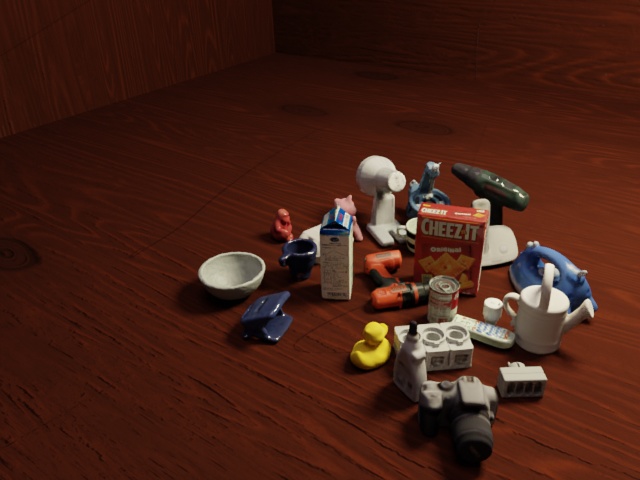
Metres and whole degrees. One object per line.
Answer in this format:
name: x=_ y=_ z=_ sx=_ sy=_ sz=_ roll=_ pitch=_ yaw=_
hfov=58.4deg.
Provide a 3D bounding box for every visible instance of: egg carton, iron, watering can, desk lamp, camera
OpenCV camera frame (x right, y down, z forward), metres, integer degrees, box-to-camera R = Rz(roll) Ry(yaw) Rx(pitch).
egg carton: x=0.015 y=0.006 z=1.599 sx=0.151 sy=0.069 sz=0.107 roll=-24 pitch=37 yaw=-33
iron: x=0.545 y=0.078 z=1.378 sx=0.119 sy=0.141 sz=0.257 roll=-12 pitch=32 yaw=-17
watering can: x=0.485 y=0.139 z=1.223 sx=0.172 sy=0.194 sz=0.101 roll=0 pitch=30 yaw=3
desk lamp: x=0.191 y=-0.122 z=1.666 sx=0.118 sy=0.214 sz=0.202 roll=-12 pitch=32 yaw=-16
camera: x=0.251 y=0.317 z=1.023 sx=0.143 sy=0.101 sz=0.137 roll=1 pitch=30 yaw=5

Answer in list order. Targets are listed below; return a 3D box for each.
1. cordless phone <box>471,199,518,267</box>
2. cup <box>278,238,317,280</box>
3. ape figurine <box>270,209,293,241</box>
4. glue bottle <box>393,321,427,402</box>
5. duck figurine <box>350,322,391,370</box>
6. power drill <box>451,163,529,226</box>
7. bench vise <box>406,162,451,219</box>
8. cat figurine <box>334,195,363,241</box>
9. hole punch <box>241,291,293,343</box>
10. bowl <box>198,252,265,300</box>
cordless phone: x=0.453 y=-0.025 z=1.515 sx=0.148 sy=0.185 sz=0.094 roll=-10 pitch=31 yaw=-14
cup: x=-0.059 y=0.061 z=1.483 sx=0.091 sy=0.095 sz=0.118 roll=23 pitch=39 yaw=36
ape figurine: x=-0.109 y=-0.047 z=1.673 sx=0.076 sy=0.092 sz=0.078 roll=12 pitch=33 yaw=22
glue bottle: x=0.177 y=0.227 z=1.108 sx=0.037 sy=0.173 sz=0.078 roll=-17 pitch=34 yaw=-24
duck figurine: x=0.108 y=0.217 z=1.215 sx=0.077 sy=0.086 sz=0.105 roll=25 pitch=40 yaw=38
power drill: x=0.466 y=-0.097 z=1.615 sx=0.228 sy=0.209 sz=0.076 roll=21 pitch=37 yaw=33
bench vise: x=0.301 y=-0.141 z=1.688 sx=0.122 sy=0.220 sz=0.206 roll=-18 pitch=34 yaw=-25
cat figurine: x=0.082 y=-0.071 z=1.680 sx=0.067 sy=0.118 sz=0.127 roll=-9 pitch=31 yaw=-12
hole punch: x=-0.124 y=0.168 z=1.306 sx=0.101 sy=0.091 sz=0.109 roll=9 pitch=32 yaw=18
bowl: x=-0.218 y=0.102 z=1.441 sx=0.167 sy=0.075 sz=0.167 roll=-1 pitch=30 yaw=1
